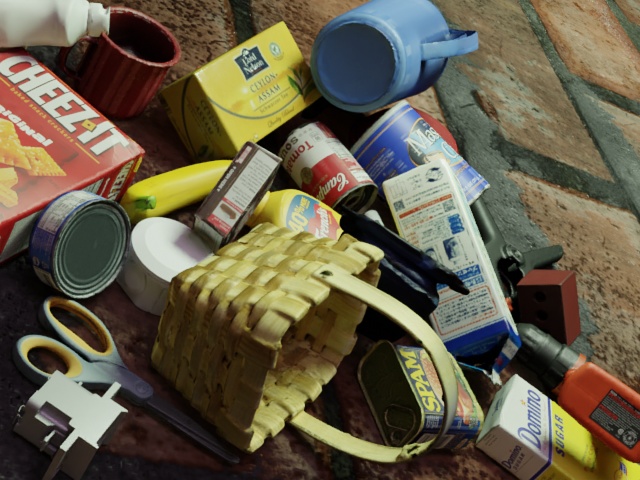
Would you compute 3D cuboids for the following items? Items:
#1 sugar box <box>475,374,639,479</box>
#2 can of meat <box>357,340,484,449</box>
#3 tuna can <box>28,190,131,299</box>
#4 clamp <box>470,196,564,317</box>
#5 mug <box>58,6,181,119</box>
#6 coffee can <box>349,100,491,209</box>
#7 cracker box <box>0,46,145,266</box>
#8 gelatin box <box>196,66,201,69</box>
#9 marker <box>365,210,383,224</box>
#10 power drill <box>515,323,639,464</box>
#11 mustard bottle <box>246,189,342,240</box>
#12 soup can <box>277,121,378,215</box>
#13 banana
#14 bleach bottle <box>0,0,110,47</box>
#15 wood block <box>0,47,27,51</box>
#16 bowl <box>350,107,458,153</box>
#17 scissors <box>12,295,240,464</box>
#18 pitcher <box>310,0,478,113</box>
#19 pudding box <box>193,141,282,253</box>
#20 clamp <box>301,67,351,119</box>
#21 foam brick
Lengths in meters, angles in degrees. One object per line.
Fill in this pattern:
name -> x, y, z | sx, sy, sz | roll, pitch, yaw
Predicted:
sugar box -> 0.243, 0.218, 1.050 | 0.176, 0.048, 0.093 | 38, 33, 1
can of meat -> 0.094, 0.147, 0.995 | 0.083, 0.058, 0.102 | 10, 41, -37
tuna can -> -0.198, 0.003, 0.879 | 0.034, 0.086, 0.085 | 21, 24, 31
clamp -> 0.231, 0.028, 1.277 | 0.164, 0.036, 0.210 | 30, 37, -16
mug -> -0.211, -0.181, 1.094 | 0.117, 0.082, 0.093 | 4, 45, -39
coffee can -> 0.110, -0.076, 1.225 | 0.140, 0.103, 0.102 | 46, 34, 5
cracker box -> -0.277, -0.076, 0.917 | 0.164, 0.072, 0.213 | 41, 33, 6
gelatin box -> -0.096, -0.167, 1.226 | 0.089, 0.030, 0.073 | -14, 60, -48
marker -> 0.076, 0.017, 1.168 | 0.020, 0.020, 0.121 | 9, 43, -35
power drill -> 0.271, 0.152, 1.081 | 0.184, 0.057, 0.187 | 36, 5, 6
mustard bottle -> -0.007, 0.001, 1.078 | 0.191, 0.058, 0.096 | 30, 41, -8
soup can -> 0.008, -0.073, 1.172 | 0.068, 0.069, 0.102 | -10, 54, -47
banana -> -0.135, -0.045, 1.018 | 0.070, 0.037, 0.197 | 1, 15, 24
bleach bottle -> -0.319, -0.209, 0.972 | 0.250, 0.068, 0.102 | 4, 32, -11
wood block -> -0.371, -0.271, 1.053 | 0.206, 0.091, 0.090 | 24, 35, -18
bowl -> 0.119, -0.117, 1.336 | 0.162, 0.055, 0.162 | 23, 36, -18
scissors -> -0.159, 0.123, 0.834 | 0.202, 0.016, 0.096 | 44, 36, 11
pitcher -> 0.080, -0.219, 1.243 | 0.145, 0.149, 0.242 | 42, 21, 1
pudding box -> -0.079, -0.035, 0.984 | 0.039, 0.113, 0.090 | 34, 77, 1
clamp -> 0.008, -0.185, 1.333 | 0.171, 0.039, 0.120 | 3, 47, -40
foam brick -> 0.256, 0.077, 1.193 | 0.051, 0.053, 0.078 | -28, 112, -54
